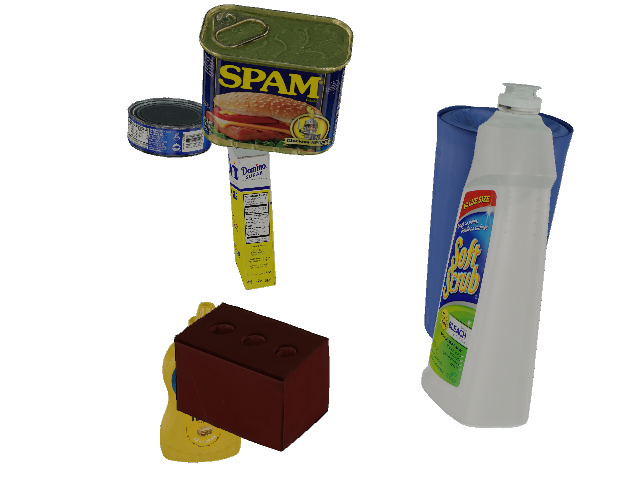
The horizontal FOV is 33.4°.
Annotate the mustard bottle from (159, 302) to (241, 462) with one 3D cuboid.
[{"bbox_3d":[-0.139,0.165,1.262,0.096,0.192,0.058,0,17,-14],"label":"mustard bottle"}]

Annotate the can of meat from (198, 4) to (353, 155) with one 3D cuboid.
[{"bbox_3d":[-0.033,-0.109,0.741,0.102,0.057,0.084,7,-43,-1],"label":"can of meat"}]

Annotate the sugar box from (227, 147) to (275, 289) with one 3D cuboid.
[{"bbox_3d":[-0.087,-0.037,1.330,0.048,0.176,0.093,-9,24,-10],"label":"sugar box"}]

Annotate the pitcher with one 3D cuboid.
[{"bbox_3d":[0.171,-0.007,1.076,0.148,0.243,0.145,-14,27,-41],"label":"pitcher"}]

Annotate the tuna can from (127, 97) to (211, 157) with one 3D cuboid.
[{"bbox_3d":[-0.149,-0.113,1.065,0.086,0.034,0.086,5,25,-3],"label":"tuna can"}]

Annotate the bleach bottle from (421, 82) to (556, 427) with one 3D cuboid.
[{"bbox_3d":[0.131,0.008,0.804,0.068,0.251,0.103,2,13,-15],"label":"bleach bottle"}]

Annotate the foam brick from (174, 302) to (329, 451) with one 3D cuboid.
[{"bbox_3d":[-0.040,0.079,0.625,0.078,0.051,0.052,16,28,26],"label":"foam brick"}]
